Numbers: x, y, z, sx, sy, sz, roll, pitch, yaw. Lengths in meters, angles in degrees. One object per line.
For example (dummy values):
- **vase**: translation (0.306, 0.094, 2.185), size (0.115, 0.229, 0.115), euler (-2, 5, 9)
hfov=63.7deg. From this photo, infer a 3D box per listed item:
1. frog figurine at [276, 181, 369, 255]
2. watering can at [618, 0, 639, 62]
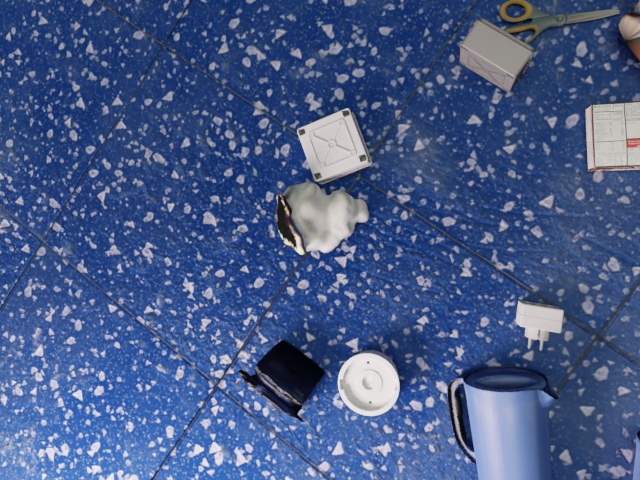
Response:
- **frog figurine**: translation (0.003, -0.048, 0.955), size (0.160, 0.120, 0.139), euler (-20, 73, -24)
- **watering can**: translation (0.581, -0.392, 0.820), size (0.223, 0.104, 0.349), euler (-39, 82, 10)
